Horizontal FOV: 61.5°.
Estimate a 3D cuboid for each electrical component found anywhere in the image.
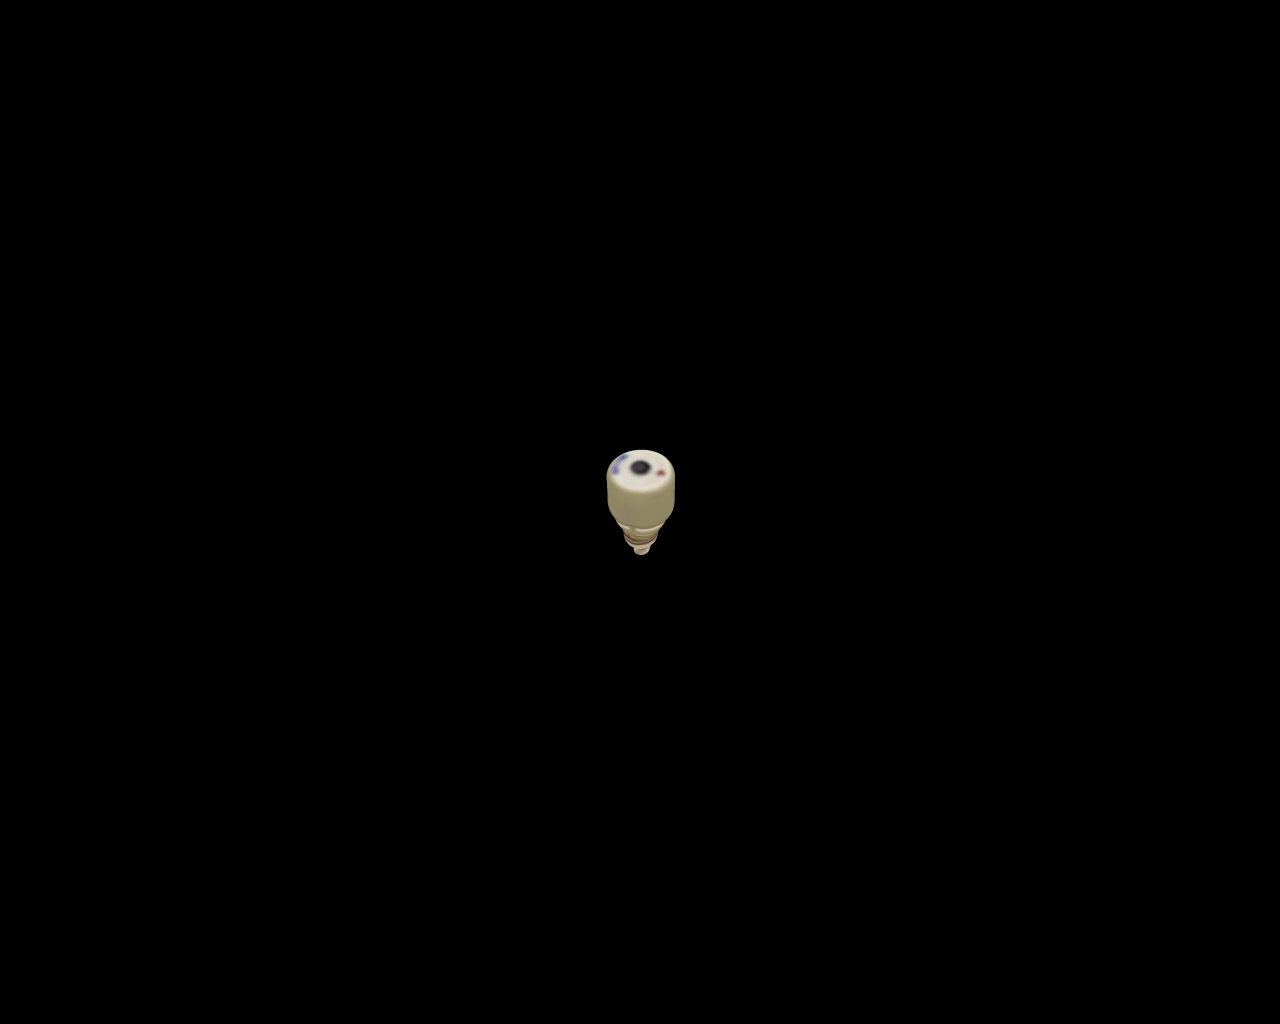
[{"bbox_3d":[0.001,-0.003,0.650,0.040,0.040,0.078,0,-43,0],"label":"electrical component"}]
